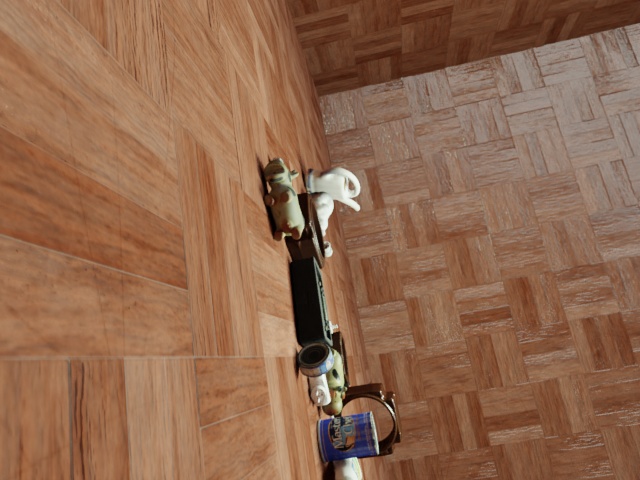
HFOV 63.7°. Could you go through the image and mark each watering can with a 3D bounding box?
[{"bbox_3d":[0.056,-0.205,2.122,0.341,0.224,0.106,68,31,-65],"label":"watering can"}]

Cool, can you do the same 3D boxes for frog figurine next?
[{"bbox_3d":[0.006,-0.097,1.930,0.135,0.123,0.162,109,-37,-63],"label":"frog figurine"}]
